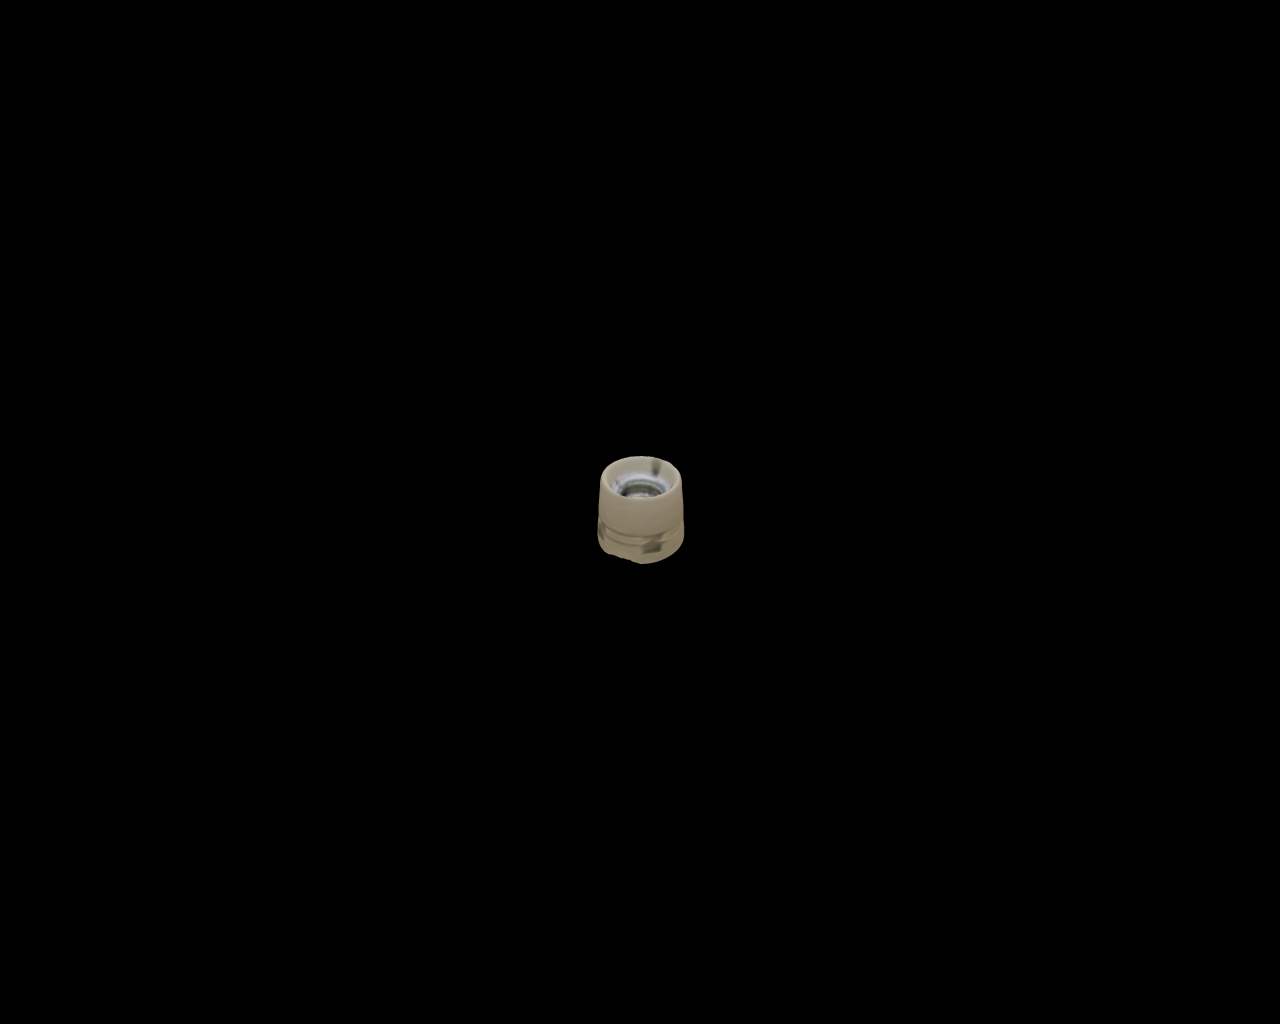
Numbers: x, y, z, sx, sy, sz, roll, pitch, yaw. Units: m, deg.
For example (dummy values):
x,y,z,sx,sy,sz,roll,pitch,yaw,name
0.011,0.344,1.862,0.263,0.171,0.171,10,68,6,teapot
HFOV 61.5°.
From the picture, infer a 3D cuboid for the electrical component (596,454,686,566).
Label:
x,y,z,sx,sy,sz,roll,pitch,yaw,name
0.001,-0.003,0.650,0.055,0.047,0.055,0,36,0,electrical component
